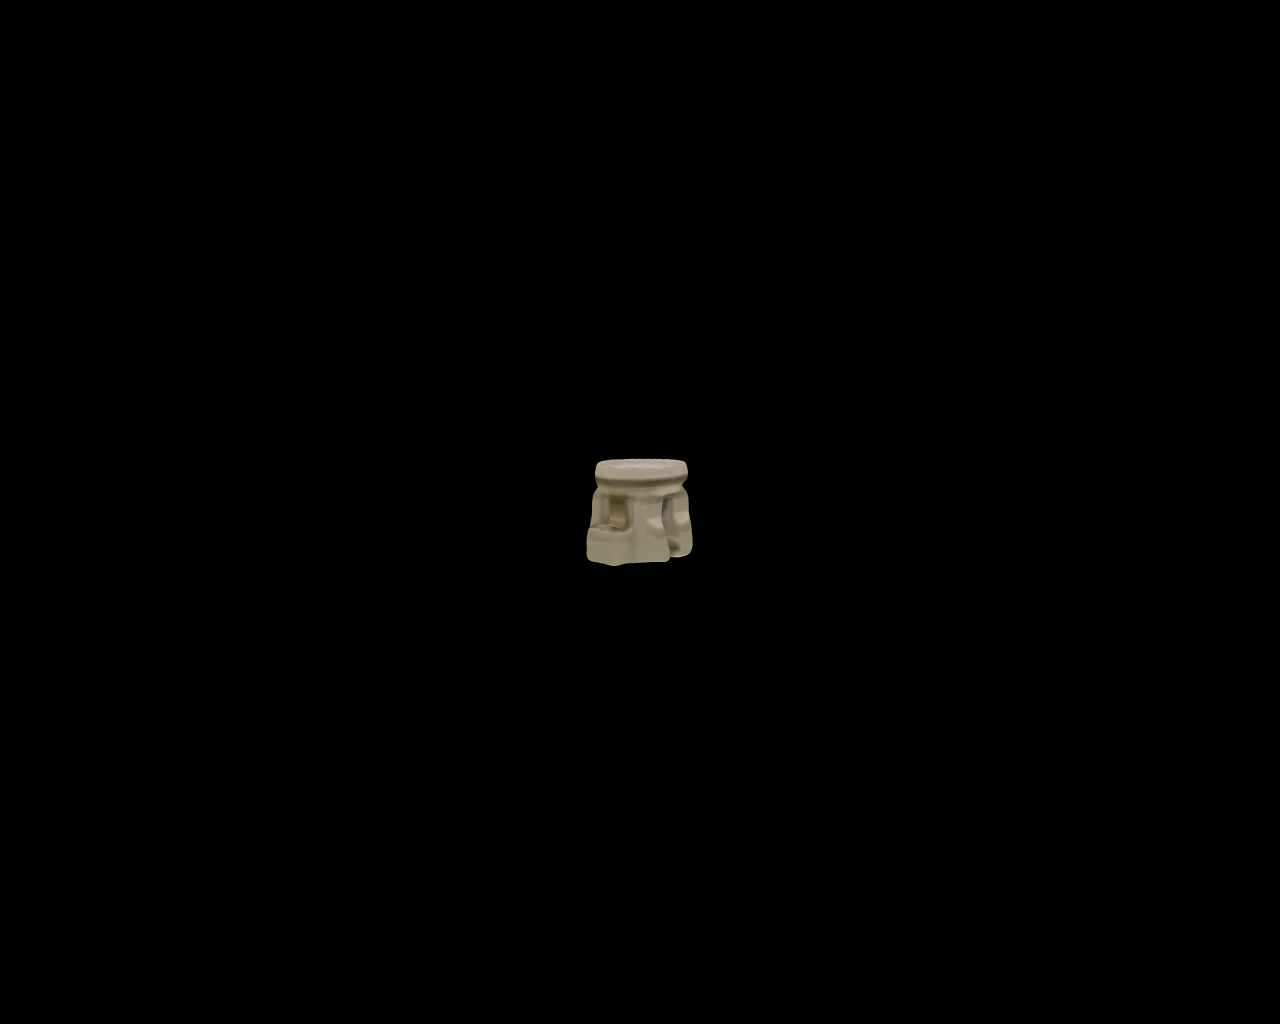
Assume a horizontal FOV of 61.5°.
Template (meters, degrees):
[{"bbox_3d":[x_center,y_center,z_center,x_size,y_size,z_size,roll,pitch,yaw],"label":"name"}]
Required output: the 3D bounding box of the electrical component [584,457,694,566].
[{"bbox_3d":[0.001,-0.003,0.650,0.058,0.057,0.078,7,12,39],"label":"electrical component"}]
